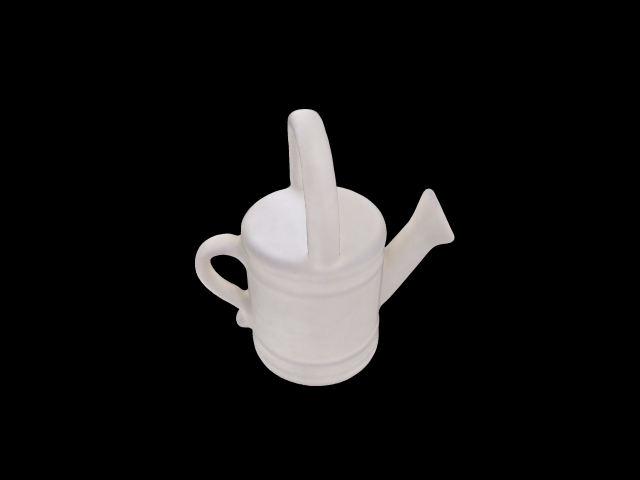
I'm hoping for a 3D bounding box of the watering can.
[{"bbox_3d":[0.003,0.000,0.402,0.173,0.194,0.100,-20,43,-23],"label":"watering can"}]
